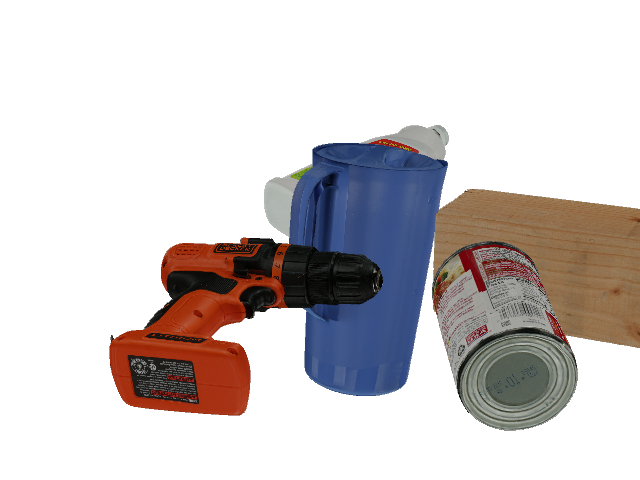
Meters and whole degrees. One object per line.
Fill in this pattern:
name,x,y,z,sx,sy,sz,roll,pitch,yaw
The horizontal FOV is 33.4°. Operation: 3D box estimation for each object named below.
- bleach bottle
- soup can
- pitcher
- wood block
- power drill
bleach bottle,0.056,-0.079,1.251,0.103,0.068,0.250,29,45,34
soup can,0.105,0.053,0.621,0.068,0.068,0.102,0,28,-3
pitcher,0.039,0.028,1.063,0.149,0.243,0.145,5,14,-2
wood block,0.204,0.020,0.874,0.206,0.090,0.090,9,20,27
power drill,-0.059,0.058,0.803,0.185,0.057,0.187,1,24,18
